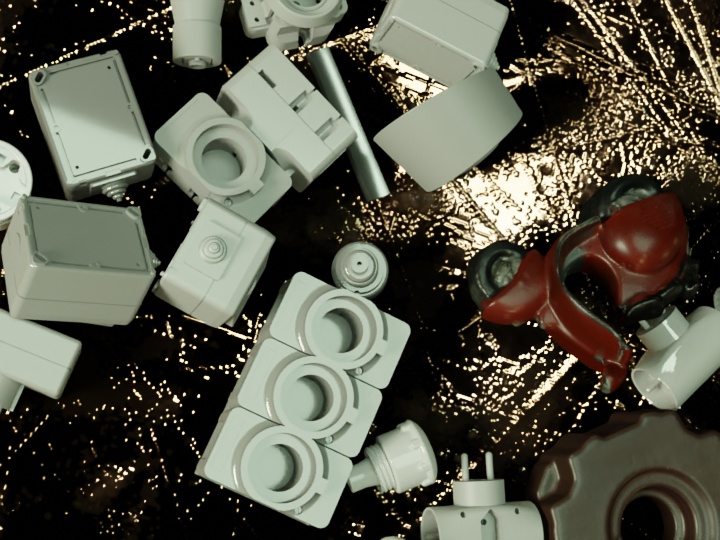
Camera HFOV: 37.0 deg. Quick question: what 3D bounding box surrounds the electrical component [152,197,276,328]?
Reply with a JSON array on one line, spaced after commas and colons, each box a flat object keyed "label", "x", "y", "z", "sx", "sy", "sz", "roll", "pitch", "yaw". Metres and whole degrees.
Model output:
[{"label": "electrical component", "x": -0.095, "y": -0.002, "z": 0.717, "sx": 0.061, "sy": 0.096, "sz": 0.061, "roll": 30, "pitch": 75, "yaw": -8}]

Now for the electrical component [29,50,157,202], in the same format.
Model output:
[{"label": "electrical component", "x": -0.179, "y": -0.089, "z": 0.727, "sx": 0.062, "sy": 0.061, "sz": 0.096, "roll": -19, "pitch": 86, "yaw": -17}]

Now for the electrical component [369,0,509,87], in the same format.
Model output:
[{"label": "electrical component", "x": 0.066, "y": -0.181, "z": 0.808, "sx": 0.096, "sy": 0.062, "sz": 0.061, "roll": 25, "pitch": 76, "yaw": -10}]

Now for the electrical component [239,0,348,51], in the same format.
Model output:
[{"label": "electrical component", "x": -0.045, "y": -0.197, "z": 0.784, "sx": 0.078, "sy": 0.057, "sz": 0.058, "roll": -15, "pitch": 85, "yaw": -17}]

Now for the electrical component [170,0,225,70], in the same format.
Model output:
[{"label": "electrical component", "x": -0.117, "y": -0.177, "z": 0.770, "sx": 0.044, "sy": 0.044, "sz": 0.065, "roll": 1, "pitch": 85, "yaw": -15}]

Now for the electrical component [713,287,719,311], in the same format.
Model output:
[{"label": "electrical component", "x": 0.333, "y": 0.035, "z": 0.853, "sx": 0.077, "sy": 0.043, "sz": 0.079, "roll": -23, "pitch": 87, "yaw": -17}]

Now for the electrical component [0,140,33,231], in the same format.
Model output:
[{"label": "electrical component", "x": -0.245, "y": -0.054, "z": 0.711, "sx": 0.055, "sy": 0.047, "sz": 0.055, "roll": 3, "pitch": 80, "yaw": -15}]

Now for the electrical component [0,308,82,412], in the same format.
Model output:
[{"label": "electrical component", "x": -0.234, "y": 0.067, "z": 0.694, "sx": 0.083, "sy": 0.047, "sz": 0.075, "roll": 24, "pitch": 76, "yaw": -10}]

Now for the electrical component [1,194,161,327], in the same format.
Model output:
[{"label": "electrical component", "x": -0.179, "y": -0.002, "z": 0.701, "sx": 0.096, "sy": 0.061, "sz": 0.061, "roll": 6, "pitch": 46, "yaw": -32}]

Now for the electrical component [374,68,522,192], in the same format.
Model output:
[{"label": "electrical component", "x": 0.065, "y": -0.104, "z": 0.777, "sx": 0.099, "sy": 0.099, "sz": 0.064, "roll": -43, "pitch": 100, "yaw": -17}]

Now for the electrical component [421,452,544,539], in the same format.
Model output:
[{"label": "electrical component", "x": 0.085, "y": 0.170, "z": 0.764, "sx": 0.077, "sy": 0.043, "sz": 0.079, "roll": 0, "pitch": 81, "yaw": -15}]

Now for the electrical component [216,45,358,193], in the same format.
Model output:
[{"label": "electrical component", "x": -0.056, "y": -0.104, "z": 0.768, "sx": 0.089, "sy": 0.050, "sz": 0.055, "roll": 46, "pitch": 73, "yaw": -4}]

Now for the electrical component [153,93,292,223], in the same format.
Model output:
[{"label": "electrical component", "x": -0.097, "y": -0.072, "z": 0.749, "sx": 0.089, "sy": 0.056, "sz": 0.050, "roll": 45, "pitch": 73, "yaw": -4}]

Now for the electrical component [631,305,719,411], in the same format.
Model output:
[{"label": "electrical component", "x": 0.239, "y": 0.054, "z": 0.824, "sx": 0.077, "sy": 0.044, "sz": 0.079, "roll": -40, "pitch": 92, "yaw": -17}]

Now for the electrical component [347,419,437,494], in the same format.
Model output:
[{"label": "electrical component", "x": 0.020, "y": 0.136, "z": 0.753, "sx": 0.062, "sy": 0.048, "sz": 0.048, "roll": -20, "pitch": 86, "yaw": -10}]

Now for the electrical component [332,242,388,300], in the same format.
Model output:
[{"label": "electrical component", "x": 0.000, "y": 0.000, "z": 0.755, "sx": 0.040, "sy": 0.078, "sz": 0.040, "roll": 0, "pitch": 84, "yaw": 1}]

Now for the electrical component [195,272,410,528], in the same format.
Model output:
[{"label": "electrical component", "x": -0.038, "y": 0.088, "z": 0.735, "sx": 0.089, "sy": 0.062, "sz": 0.150, "roll": 27, "pitch": 75, "yaw": -9}]
